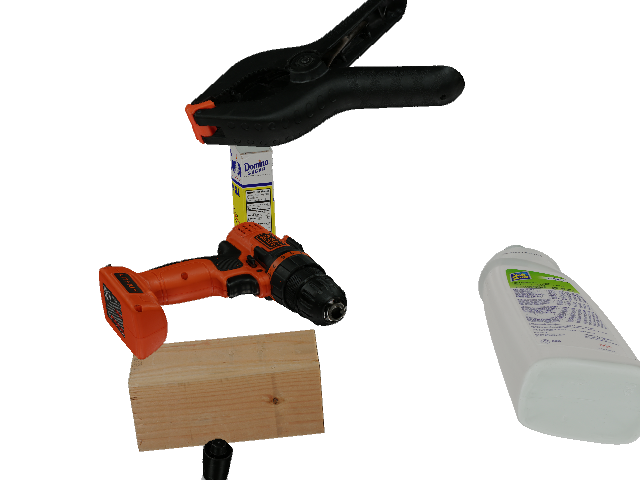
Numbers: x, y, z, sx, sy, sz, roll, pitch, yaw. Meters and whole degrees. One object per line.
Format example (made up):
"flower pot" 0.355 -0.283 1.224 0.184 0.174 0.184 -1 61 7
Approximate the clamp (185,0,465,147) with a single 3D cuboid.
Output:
"clamp" 0.003 -0.097 0.672 0.171 0.039 0.120 -29 39 -7

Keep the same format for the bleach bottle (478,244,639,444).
"bleach bottle" 0.187 0.066 0.865 0.102 0.068 0.251 8 22 -3

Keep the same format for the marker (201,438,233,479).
"marker" -0.071 0.177 0.695 0.020 0.121 0.020 7 31 -4

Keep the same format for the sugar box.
"sugar box" -0.084 -0.042 1.325 0.048 0.176 0.093 -9 24 -11

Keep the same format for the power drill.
"power drill" -0.090 0.048 0.957 0.187 0.057 0.185 -14 25 -27

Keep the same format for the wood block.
"wood block" -0.103 0.167 1.195 0.206 0.091 0.090 -5 23 -2
